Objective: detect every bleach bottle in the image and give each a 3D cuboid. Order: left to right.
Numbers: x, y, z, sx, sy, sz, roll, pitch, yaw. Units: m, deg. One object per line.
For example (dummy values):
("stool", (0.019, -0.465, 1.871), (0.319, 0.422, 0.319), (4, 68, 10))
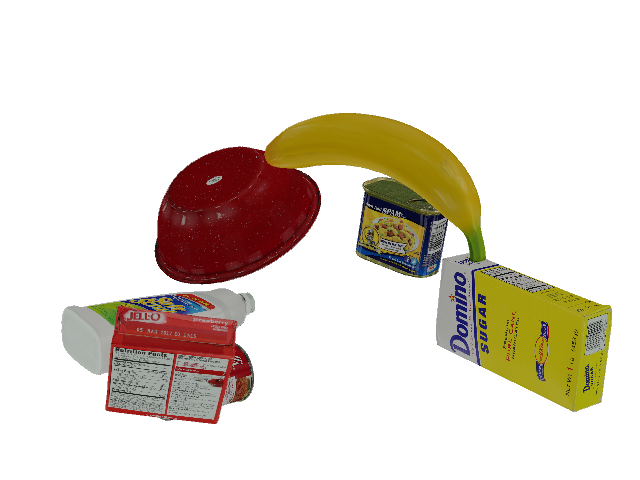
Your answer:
("bleach bottle", (-0.197, 0.103, 1.374), (0.250, 0.068, 0.103), (-13, 28, -39))

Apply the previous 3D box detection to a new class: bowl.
("bowl", (-0.084, -0.035, 0.949), (0.162, 0.055, 0.162), (-16, 36, 12))

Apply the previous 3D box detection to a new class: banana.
("banana", (0.038, -0.053, 0.745), (0.198, 0.070, 0.037), (28, 16, 33))

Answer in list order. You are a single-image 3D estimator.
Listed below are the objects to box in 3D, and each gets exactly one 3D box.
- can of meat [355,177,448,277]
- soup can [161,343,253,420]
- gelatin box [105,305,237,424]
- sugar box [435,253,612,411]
("can of meat", (0.091, -0.014, 1.185), (0.102, 0.084, 0.057), (22, 26, 31))
("soup can", (-0.133, 0.154, 1.167), (0.102, 0.068, 0.069), (-9, 6, -43))
("gelatin box", (-0.094, 0.078, 0.661), (0.073, 0.030, 0.089), (8, -38, -8))
("sugar box", (0.182, 0.080, 0.984), (0.048, 0.093, 0.176), (-11, 21, -39))
